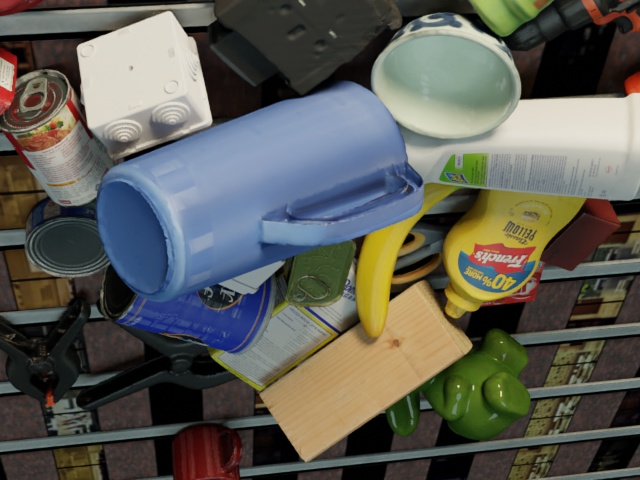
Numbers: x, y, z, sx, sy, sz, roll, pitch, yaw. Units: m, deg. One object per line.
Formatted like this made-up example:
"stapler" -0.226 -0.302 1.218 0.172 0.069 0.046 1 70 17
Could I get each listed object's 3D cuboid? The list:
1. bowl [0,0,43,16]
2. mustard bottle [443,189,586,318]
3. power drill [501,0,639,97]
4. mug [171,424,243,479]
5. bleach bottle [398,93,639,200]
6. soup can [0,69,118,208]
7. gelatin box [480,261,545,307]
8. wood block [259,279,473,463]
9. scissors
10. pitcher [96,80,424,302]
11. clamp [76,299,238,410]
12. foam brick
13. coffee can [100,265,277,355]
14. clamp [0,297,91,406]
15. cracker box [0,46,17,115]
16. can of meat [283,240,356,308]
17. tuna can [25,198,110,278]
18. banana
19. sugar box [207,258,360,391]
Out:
"bowl" -0.240 -0.213 0.750 0.162 0.055 0.162 -7 139 -6
"mustard bottle" 0.177 0.003 1.067 0.096 0.058 0.192 18 122 -18
"power drill" 0.264 -0.176 0.907 0.185 0.057 0.187 -28 138 23
"mug" -0.134 0.275 1.315 0.093 0.081 0.117 20 131 -31
"bleach bottle" 0.156 -0.086 0.949 0.251 0.068 0.102 4 148 8
"soup can" -0.219 -0.083 0.894 0.068 0.068 0.102 -17 140 6
"gelatin box" 0.195 0.039 1.159 0.089 0.030 0.073 -5 139 -7
"wood block" 0.051 0.139 1.144 0.206 0.091 0.090 -36 173 12
"scissors" 0.137 -0.017 1.092 0.202 0.016 0.096 -35 134 24
"pitcher" -0.045 -0.036 0.848 0.242 0.145 0.149 -24 172 -40
"clamp" -0.164 0.135 1.179 0.209 0.036 0.165 9 129 -26
"foam brick" 0.257 -0.015 1.095 0.052 0.051 0.078 18 132 -29
"coffee can" -0.128 0.047 1.037 0.140 0.103 0.103 19 131 -31
"clamp" -0.288 0.117 1.133 0.120 0.039 0.171 -6 143 2
"cracker box" -0.366 -0.126 0.807 0.164 0.072 0.213 -36 133 25
"can of meat" -0.007 0.001 1.027 0.057 0.084 0.102 -1 138 -13
"tuna can" -0.234 -0.004 1.007 0.086 0.034 0.086 -6 139 -6
"banana" 0.077 0.004 1.054 0.198 0.070 0.037 -58 164 21
"sugar box" -0.027 0.080 1.126 0.176 0.048 0.093 -38 135 11
